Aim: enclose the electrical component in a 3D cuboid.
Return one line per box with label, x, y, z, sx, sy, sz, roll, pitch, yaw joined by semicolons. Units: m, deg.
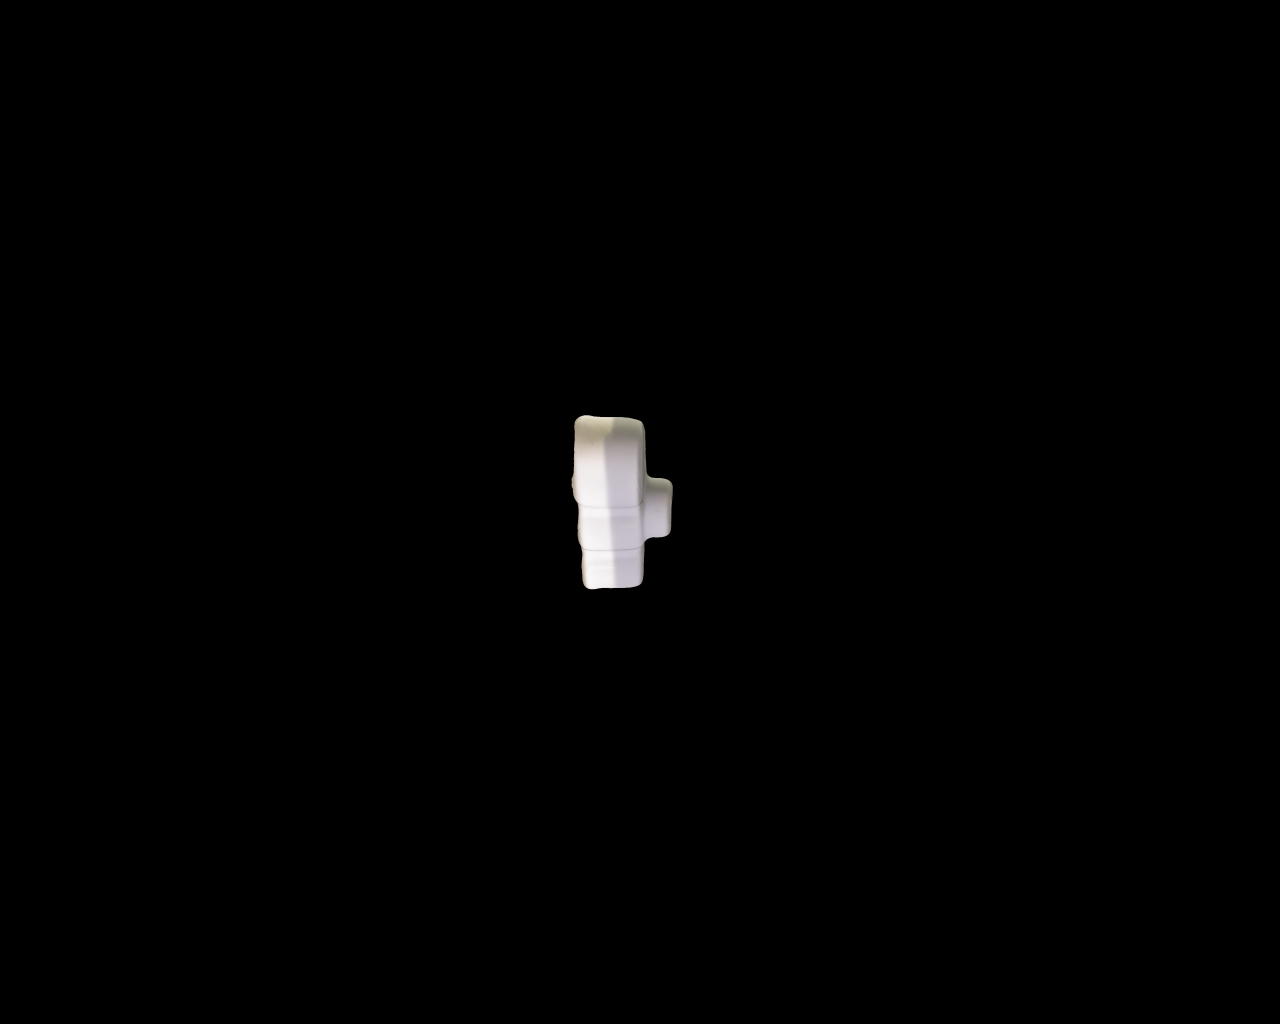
electrical component;0.001;-0.003;0.650;0.074;0.052;0.138;0;-37;0
